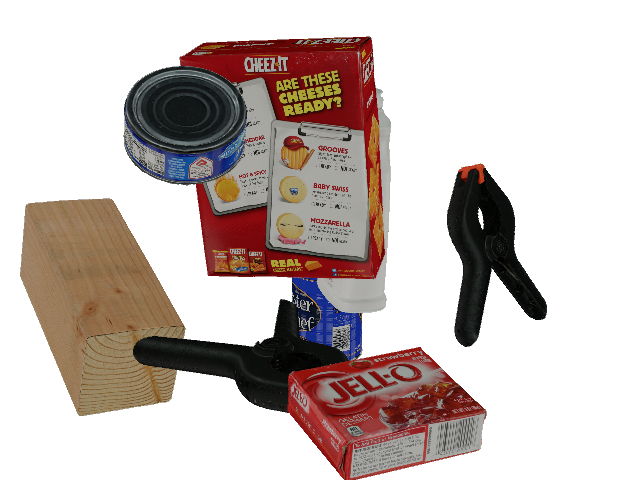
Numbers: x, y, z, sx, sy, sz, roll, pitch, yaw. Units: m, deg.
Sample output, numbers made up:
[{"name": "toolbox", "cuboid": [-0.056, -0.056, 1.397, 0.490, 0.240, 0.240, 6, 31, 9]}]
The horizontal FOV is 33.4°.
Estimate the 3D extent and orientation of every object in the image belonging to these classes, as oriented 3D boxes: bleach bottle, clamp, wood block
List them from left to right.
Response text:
[{"name": "wood block", "cuboid": [-0.208, 0.055, 0.993, 0.090, 0.091, 0.206, -5, 37, -29]}, {"name": "clamp", "cuboid": [-0.034, 0.098, 0.892, 0.164, 0.036, 0.210, -17, 23, -40]}, {"name": "bleach bottle", "cuboid": [0.047, -0.049, 1.236, 0.068, 0.251, 0.103, -2, 22, -21]}, {"name": "clamp", "cuboid": [0.154, 0.016, 1.022, 0.039, 0.171, 0.120, -15, 8, 47]}]

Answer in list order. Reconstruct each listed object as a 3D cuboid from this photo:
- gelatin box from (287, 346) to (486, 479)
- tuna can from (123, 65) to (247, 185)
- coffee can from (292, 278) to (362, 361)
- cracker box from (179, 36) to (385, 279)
[{"name": "gelatin box", "cuboid": [0.036, 0.094, 0.596, 0.089, 0.030, 0.073, -7, 27, -25]}, {"name": "tuna can", "cuboid": [-0.094, -0.082, 0.743, 0.086, 0.086, 0.034, 0, -38, -9]}, {"name": "coffee can", "cuboid": [0.010, 0.093, 1.514, 0.103, 0.140, 0.103, 0, 20, 0]}, {"name": "cracker box", "cuboid": [-0.030, -0.074, 0.977, 0.164, 0.214, 0.072, 1, 23, 13]}]
